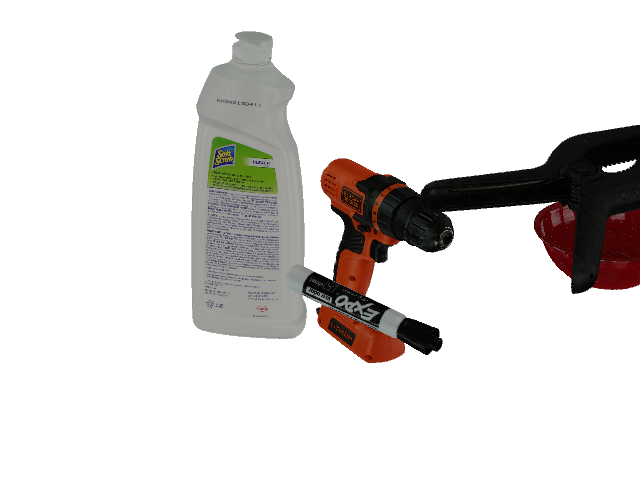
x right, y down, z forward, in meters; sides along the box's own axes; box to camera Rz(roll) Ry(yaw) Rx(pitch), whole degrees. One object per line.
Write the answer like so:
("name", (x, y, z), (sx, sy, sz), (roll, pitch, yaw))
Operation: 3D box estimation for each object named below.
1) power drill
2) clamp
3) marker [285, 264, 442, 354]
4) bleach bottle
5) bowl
("power drill", (0.060, 0.026, 1.085), (0.057, 0.188, 0.185), (-8, 27, -33))
("clamp", (0.206, -0.035, 0.826), (0.209, 0.036, 0.165), (-23, 40, -23))
("marker", (0.029, 0.046, 0.716), (0.121, 0.020, 0.020), (24, 13, 30))
("bleach bottle", (-0.053, -0.044, 0.874), (0.102, 0.251, 0.068), (4, 25, -2))
("bowl", (0.312, 0.008, 1.160), (0.162, 0.055, 0.162), (-2, 27, 1))
